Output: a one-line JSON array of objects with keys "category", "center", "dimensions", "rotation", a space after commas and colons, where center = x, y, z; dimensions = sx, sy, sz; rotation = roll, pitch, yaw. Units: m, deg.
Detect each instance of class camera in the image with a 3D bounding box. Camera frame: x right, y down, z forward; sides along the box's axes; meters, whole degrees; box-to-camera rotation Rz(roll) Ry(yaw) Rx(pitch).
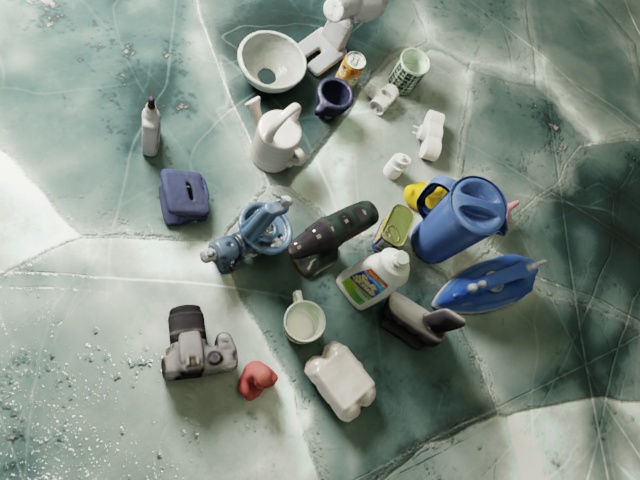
[{"category": "camera", "center": [-0.236, 0.193, 1.104], "dimensions": [0.143, 0.100, 0.137], "rotation": [-5, 72, -18]}]

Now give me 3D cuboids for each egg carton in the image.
[{"category": "egg carton", "center": [0.043, 0.287, 1.170], "dimensions": [0.107, 0.069, 0.150], "rotation": [-36, 83, -25]}]

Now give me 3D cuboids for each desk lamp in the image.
[{"category": "desk lamp", "center": [0.054, -0.539, 1.405], "dimensions": [0.118, 0.213, 0.203], "rotation": [44, 64, 3]}]

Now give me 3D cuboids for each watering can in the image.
[{"category": "watering can", "center": [-0.097, -0.239, 1.257], "dimensions": [0.173, 0.194, 0.101], "rotation": [26, 65, -6]}]

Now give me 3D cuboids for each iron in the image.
[{"category": "iron", "center": [0.390, 0.099, 1.307], "dimensions": [0.259, 0.141, 0.118], "rotation": [-17, 75, -22]}]

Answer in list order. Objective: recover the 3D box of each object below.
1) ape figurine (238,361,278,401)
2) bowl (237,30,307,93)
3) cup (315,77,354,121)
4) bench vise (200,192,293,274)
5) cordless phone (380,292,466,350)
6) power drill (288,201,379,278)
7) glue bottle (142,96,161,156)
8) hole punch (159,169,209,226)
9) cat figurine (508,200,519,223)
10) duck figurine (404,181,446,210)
[{"category": "ape figurine", "center": [-0.118, 0.270, 1.115], "dimensions": [0.078, 0.092, 0.076], "rotation": [2, 69, -16]}, {"category": "bowl", "center": [-0.120, -0.417, 1.383], "dimensions": [0.168, 0.074, 0.167], "rotation": [6, 69, -15]}, {"category": "cup", "center": [0.019, -0.322, 1.378], "dimensions": [0.091, 0.095, 0.118], "rotation": [40, 64, 1]}, {"category": "bench vise", "center": [-0.129, -0.007, 1.145], "dimensions": [0.121, 0.219, 0.208], "rotation": [43, 64, 2]}, {"category": "cordless phone", "center": [0.219, 0.156, 1.209], "dimensions": [0.147, 0.185, 0.094], "rotation": [30, 65, -4]}, {"category": "power drill", "center": [0.011, 0.004, 1.190], "dimensions": [0.230, 0.208, 0.075], "rotation": [-32, 81, -24]}, {"category": "glue bottle", "center": [-0.352, -0.246, 1.194], "dimensions": [0.037, 0.173, 0.078], "rotation": [5, 69, -15]}, {"category": "hole punch", "center": [-0.283, -0.096, 1.203], "dimensions": [0.101, 0.091, 0.108], "rotation": [-10, 73, -20]}, {"category": "cat figurine", "center": [0.429, -0.067, 1.394], "dimensions": [0.128, 0.117, 0.067], "rotation": [-20, 77, -22]}, {"category": "duck figurine", "center": [0.260, -0.116, 1.379], "dimensions": [0.105, 0.086, 0.077], "rotation": [6, 68, -15]}]
